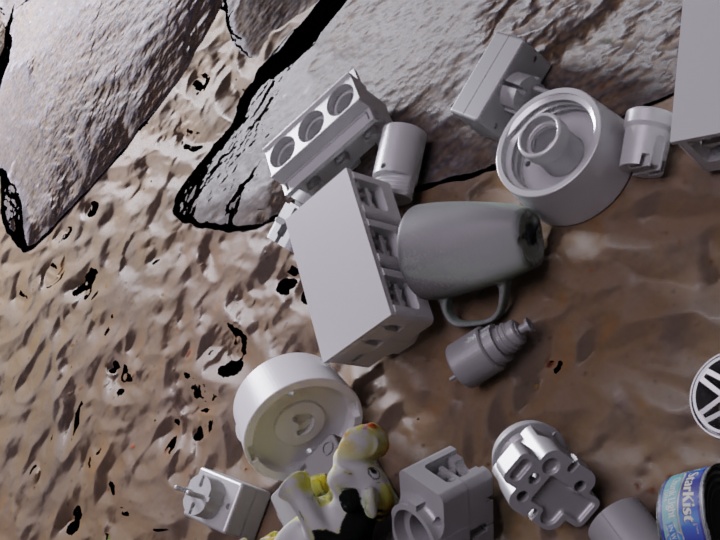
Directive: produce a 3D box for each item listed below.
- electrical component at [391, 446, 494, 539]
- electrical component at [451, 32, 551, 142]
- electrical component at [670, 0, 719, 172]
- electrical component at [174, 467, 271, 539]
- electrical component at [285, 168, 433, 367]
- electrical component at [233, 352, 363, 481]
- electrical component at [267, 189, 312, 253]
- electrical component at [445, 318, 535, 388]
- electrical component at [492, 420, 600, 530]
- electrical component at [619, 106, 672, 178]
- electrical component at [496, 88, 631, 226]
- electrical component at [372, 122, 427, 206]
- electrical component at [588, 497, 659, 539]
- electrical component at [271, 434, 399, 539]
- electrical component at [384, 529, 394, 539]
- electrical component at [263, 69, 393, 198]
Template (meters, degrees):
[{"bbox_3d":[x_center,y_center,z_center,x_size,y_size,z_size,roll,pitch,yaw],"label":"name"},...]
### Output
[{"bbox_3d":[0.061,0.186,0.790,0.050,0.056,0.089,26,128,48],"label":"electrical component"},{"bbox_3d":[0.137,-0.156,0.946,0.076,0.047,0.083,31,91,48],"label":"electrical component"},{"bbox_3d":[0.298,-0.171,0.789,0.105,0.060,0.186,-7,63,42],"label":"electrical component"},{"bbox_3d":[-0.135,0.210,0.984,0.066,0.077,0.047,9,75,46],"label":"electrical component"},{"bbox_3d":[0.000,0.000,0.955,0.089,0.062,0.150,-38,56,34],"label":"electrical component"},{"bbox_3d":[-0.059,0.123,0.940,0.108,0.108,0.060,-51,36,10],"label":"electrical component"},{"bbox_3d":[-0.051,-0.043,1.058,0.078,0.058,0.057,31,94,48],"label":"electrical component"},{"bbox_3d":[0.105,0.063,0.861,0.078,0.040,0.040,-35,48,25],"label":"electrical component"},{"bbox_3d":[0.128,0.144,0.773,0.058,0.078,0.057,-52,21,9],"label":"electrical component"},{"bbox_3d":[0.223,-0.099,0.838,0.040,0.040,0.046,4,76,45],"label":"electrical component"},{"bbox_3d":[0.162,-0.097,0.879,0.108,0.060,0.108,-22,54,34],"label":"electrical component"},{"bbox_3d":[0.035,-0.093,1.013,0.043,0.043,0.081,-5,65,42],"label":"electrical component"},{"bbox_3d":[0.190,0.194,0.704,0.043,0.043,0.081,-48,43,13],"label":"electrical component"},{"bbox_3d":[-0.020,0.198,0.901,0.099,0.048,0.099,-47,44,13],"label":"electrical component"},{"bbox_3d":[0.029,0.227,0.843,0.065,0.044,0.044,-54,42,-1],"label":"electrical component"},{"bbox_3d":[-0.030,-0.132,1.082,0.121,0.063,0.078,-39,46,22],"label":"electrical component"}]
